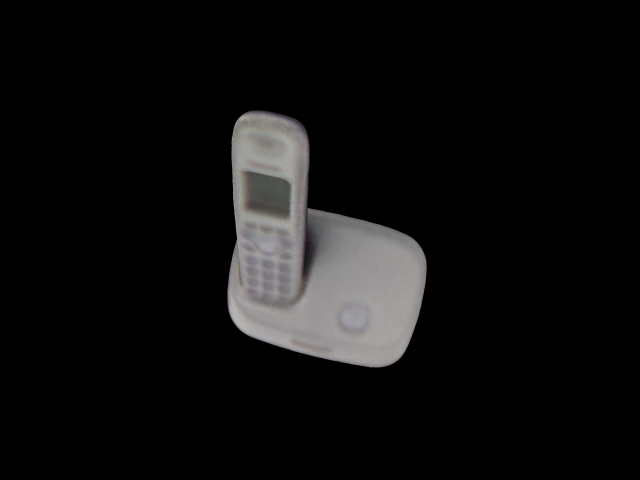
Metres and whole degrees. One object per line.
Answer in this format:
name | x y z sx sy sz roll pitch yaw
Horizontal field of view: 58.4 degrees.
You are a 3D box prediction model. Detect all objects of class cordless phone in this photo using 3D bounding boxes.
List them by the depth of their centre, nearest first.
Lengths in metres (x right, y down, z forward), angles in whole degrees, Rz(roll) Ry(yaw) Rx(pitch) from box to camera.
cordless phone | 0.004 0.001 0.400 0.147 0.185 0.094 11 51 9
